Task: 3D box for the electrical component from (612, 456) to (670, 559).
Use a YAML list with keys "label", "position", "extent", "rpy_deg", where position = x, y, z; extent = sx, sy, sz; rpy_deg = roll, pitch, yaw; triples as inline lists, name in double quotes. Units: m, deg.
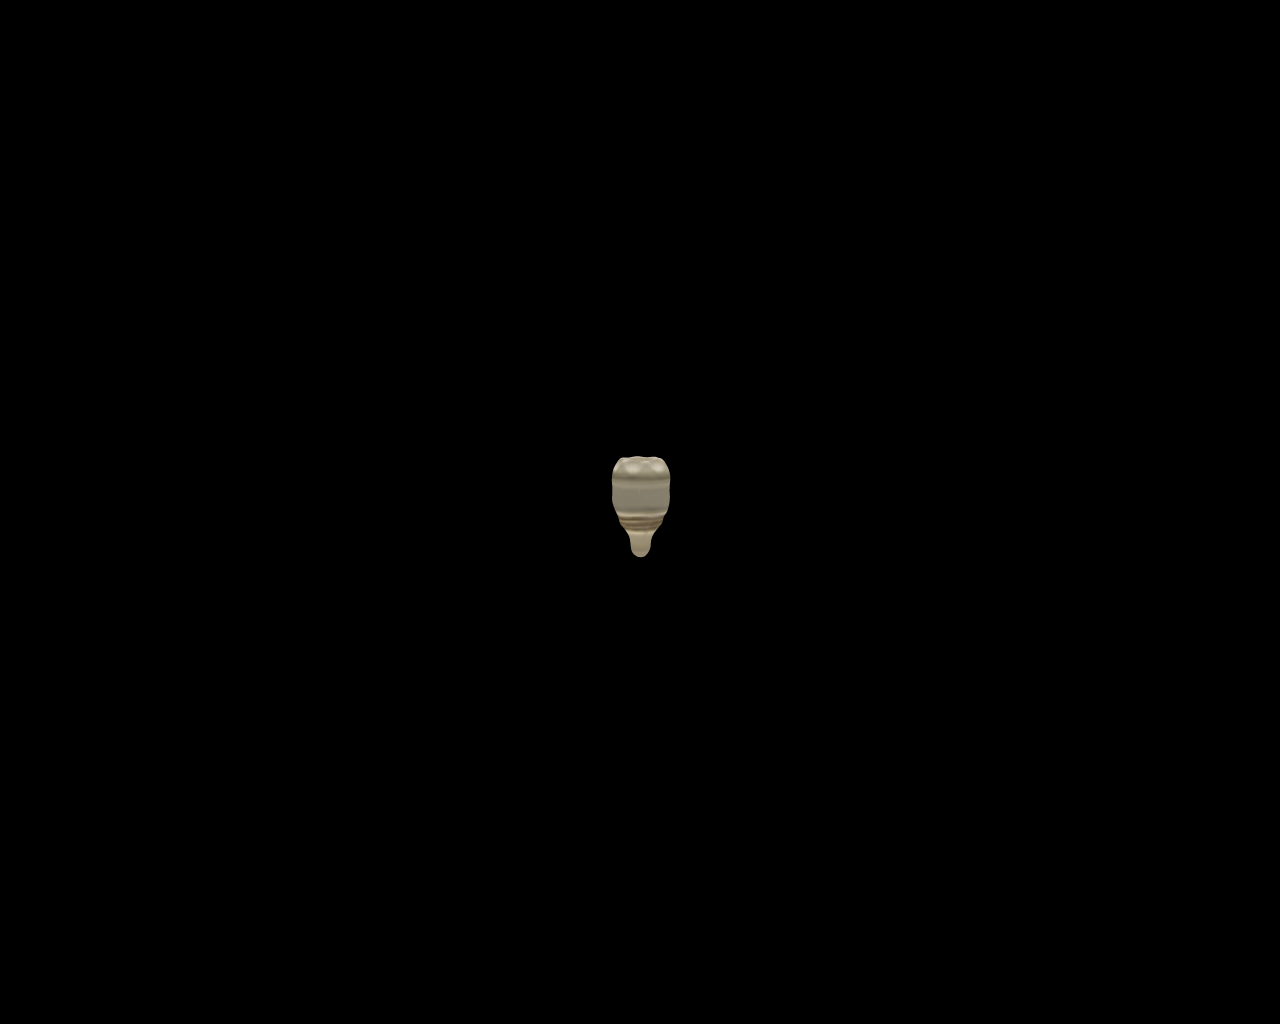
- label: "electrical component"
  position: [0.001, -0.003, 0.650]
  extent: [0.035, 0.061, 0.035]
  rpy_deg: [0, 7, 0]
